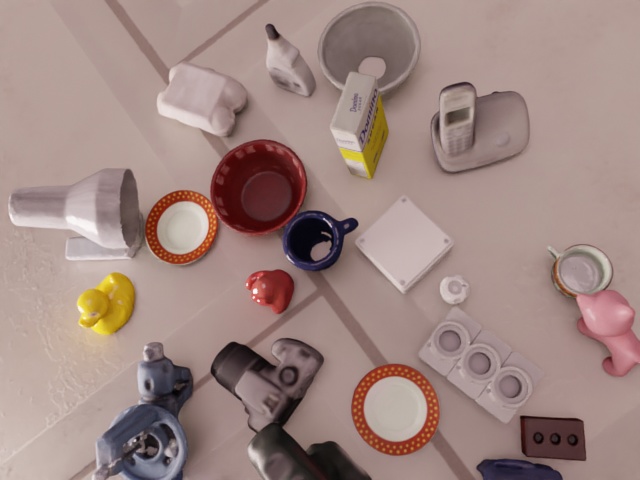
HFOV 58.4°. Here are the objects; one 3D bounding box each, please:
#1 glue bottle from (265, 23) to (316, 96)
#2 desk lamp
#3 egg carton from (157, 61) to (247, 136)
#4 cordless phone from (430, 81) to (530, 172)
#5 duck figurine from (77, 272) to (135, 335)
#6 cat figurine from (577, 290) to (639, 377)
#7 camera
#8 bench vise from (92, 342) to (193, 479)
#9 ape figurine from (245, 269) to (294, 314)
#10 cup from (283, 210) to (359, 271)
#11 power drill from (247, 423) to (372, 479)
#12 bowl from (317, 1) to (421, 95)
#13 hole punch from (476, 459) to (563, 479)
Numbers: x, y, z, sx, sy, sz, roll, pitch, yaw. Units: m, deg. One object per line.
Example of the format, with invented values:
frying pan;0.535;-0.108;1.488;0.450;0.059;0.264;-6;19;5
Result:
glue bottle;-0.058;-0.294;0.921;0.078;0.173;0.037;25;83;15
desk lamp;-0.356;-0.033;0.893;0.203;0.214;0.118;-4;76;10
egg carton;-0.203;-0.244;0.990;0.150;0.069;0.107;21;81;14
cordless phone;0.235;-0.179;0.835;0.147;0.185;0.094;-18;74;6
duck figurine;-0.354;0.100;0.928;0.077;0.086;0.105;20;81;14
cat figurine;0.399;0.119;0.771;0.067;0.118;0.127;-33;73;2
camera;-0.087;0.198;0.850;0.136;0.101;0.143;32;85;16
bench vise;-0.260;0.255;0.805;0.121;0.220;0.207;-21;74;5
ape figurine;-0.080;0.076;0.881;0.076;0.092;0.077;-31;73;2
cup;0.008;0.003;0.881;0.117;0.095;0.091;-25;74;4
power drill;0.010;0.331;0.745;0.229;0.208;0.075;40;87;16
bowl;0.084;-0.302;0.949;0.167;0.075;0.167;-2;77;10
hole punch;0.265;0.345;0.757;0.108;0.091;0.101;1;77;11
